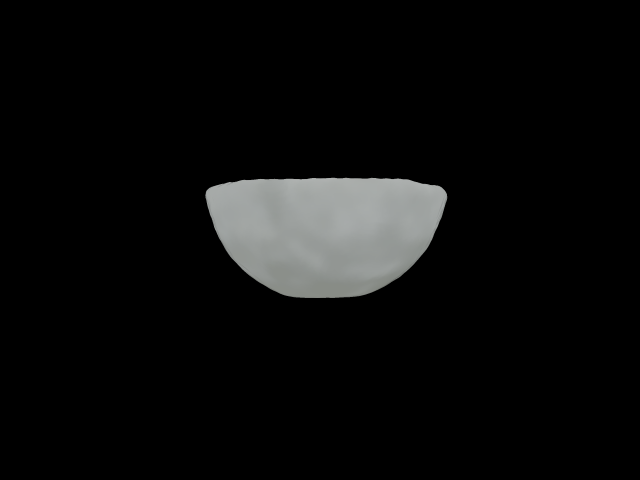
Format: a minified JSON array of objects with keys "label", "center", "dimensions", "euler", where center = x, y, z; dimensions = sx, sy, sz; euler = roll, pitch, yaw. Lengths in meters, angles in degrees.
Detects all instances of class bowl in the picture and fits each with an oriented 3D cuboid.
[{"label":"bowl","center":[0.004,0.001,0.400],"dimensions":[0.167,0.075,0.167],"euler":[0,0,0]}]
